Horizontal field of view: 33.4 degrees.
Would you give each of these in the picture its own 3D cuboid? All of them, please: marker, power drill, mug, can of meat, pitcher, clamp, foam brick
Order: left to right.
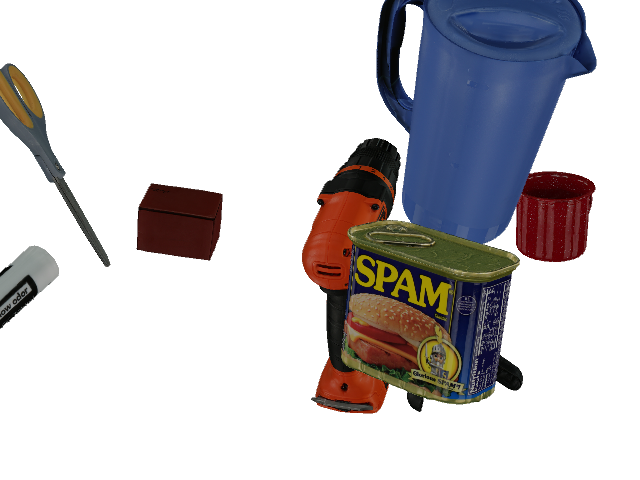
[{"bbox_3d":[-0.158,0.045,0.454,0.020,0.020,0.121,0,36,38],"label":"marker"},{"bbox_3d":[-0.141,-0.019,1.078,0.078,0.051,0.053,9,31,3],"label":"foam brick"},{"bbox_3d":[0.031,0.029,0.861,0.057,0.188,0.184,5,33,16],"label":"power drill"},{"bbox_3d":[0.061,0.042,0.635,0.102,0.084,0.057,19,21,38],"label":"can of meat"},{"bbox_3d":[0.132,0.100,1.093,0.120,0.171,0.039,1,-44,-14],"label":"clamp"},{"bbox_3d":[0.131,-0.115,0.949,0.145,0.149,0.243,-8,-40,-14],"label":"pitcher"},{"bbox_3d":[0.279,-0.030,1.250,0.117,0.081,0.093,-23,31,-38],"label":"mug"}]

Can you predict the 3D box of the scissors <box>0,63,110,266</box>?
[{"bbox_3d":[-0.237,-0.076,0.937,0.016,0.201,0.096,-27,25,9],"label":"scissors"}]
